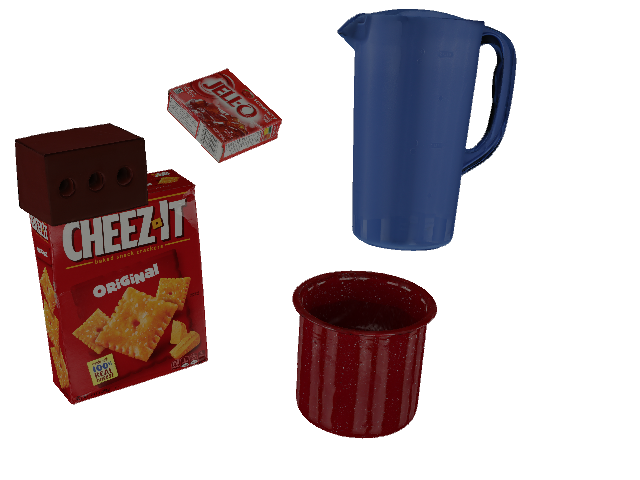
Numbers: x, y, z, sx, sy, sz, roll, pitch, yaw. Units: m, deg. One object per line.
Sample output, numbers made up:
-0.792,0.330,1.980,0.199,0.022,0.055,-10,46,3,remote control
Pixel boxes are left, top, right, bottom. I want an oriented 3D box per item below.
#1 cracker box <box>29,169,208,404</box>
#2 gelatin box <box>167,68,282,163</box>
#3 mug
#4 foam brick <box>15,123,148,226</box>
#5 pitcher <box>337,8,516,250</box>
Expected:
-0.209,0.047,1.130,0.163,0.214,0.072,-14,25,-29,cracker box
-0.094,-0.122,1.028,0.073,0.030,0.089,-26,59,-34,gelatin box
0.029,0.071,0.710,0.093,0.081,0.117,9,23,13,mug
-0.170,-0.048,0.757,0.078,0.053,0.051,-16,28,-34,foam brick
0.105,-0.117,1.114,0.149,0.243,0.144,12,15,33,pitcher
